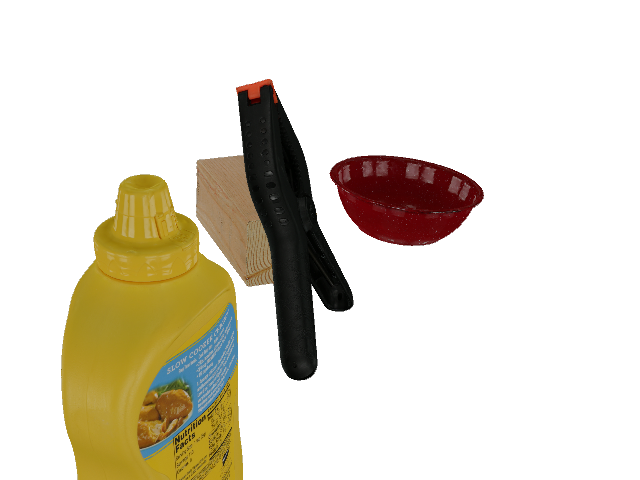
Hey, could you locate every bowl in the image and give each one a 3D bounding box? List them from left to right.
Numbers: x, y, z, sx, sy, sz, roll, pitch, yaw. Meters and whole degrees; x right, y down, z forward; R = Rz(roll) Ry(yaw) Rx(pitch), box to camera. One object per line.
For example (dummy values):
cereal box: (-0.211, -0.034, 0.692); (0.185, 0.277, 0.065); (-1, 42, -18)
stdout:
bowl: (0.087, -0.037, 1.118); (0.162, 0.055, 0.162); (6, 22, -3)

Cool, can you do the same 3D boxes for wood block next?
wood block: (-0.086, -0.031, 1.362); (0.090, 0.090, 0.206); (-7, 28, -22)

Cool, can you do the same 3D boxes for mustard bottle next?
mustard bottle: (-0.069, 0.063, 0.451); (0.058, 0.192, 0.096); (14, 30, 22)

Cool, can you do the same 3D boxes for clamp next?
clamp: (-0.020, -0.015, 0.800); (0.036, 0.210, 0.164); (-12, 5, 14)
